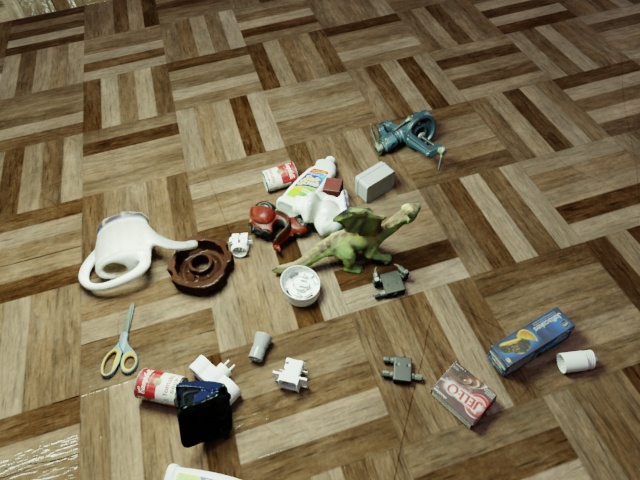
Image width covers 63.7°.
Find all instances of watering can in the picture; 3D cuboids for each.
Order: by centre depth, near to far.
[{"bbox_3d":[-0.499,0.014,1.409,0.347,0.102,0.229,-22,51,3],"label":"watering can"}]

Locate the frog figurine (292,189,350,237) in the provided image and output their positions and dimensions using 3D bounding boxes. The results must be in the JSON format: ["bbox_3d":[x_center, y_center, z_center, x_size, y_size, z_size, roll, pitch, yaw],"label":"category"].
[{"bbox_3d":[0.004,-0.073,1.442,0.159,0.120,0.140,-6,68,-1],"label":"frog figurine"}]

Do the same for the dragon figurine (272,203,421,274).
[{"bbox_3d":[0.070,-0.014,1.318,0.411,0.237,0.125,-15,56,-10],"label":"dragon figurine"}]
